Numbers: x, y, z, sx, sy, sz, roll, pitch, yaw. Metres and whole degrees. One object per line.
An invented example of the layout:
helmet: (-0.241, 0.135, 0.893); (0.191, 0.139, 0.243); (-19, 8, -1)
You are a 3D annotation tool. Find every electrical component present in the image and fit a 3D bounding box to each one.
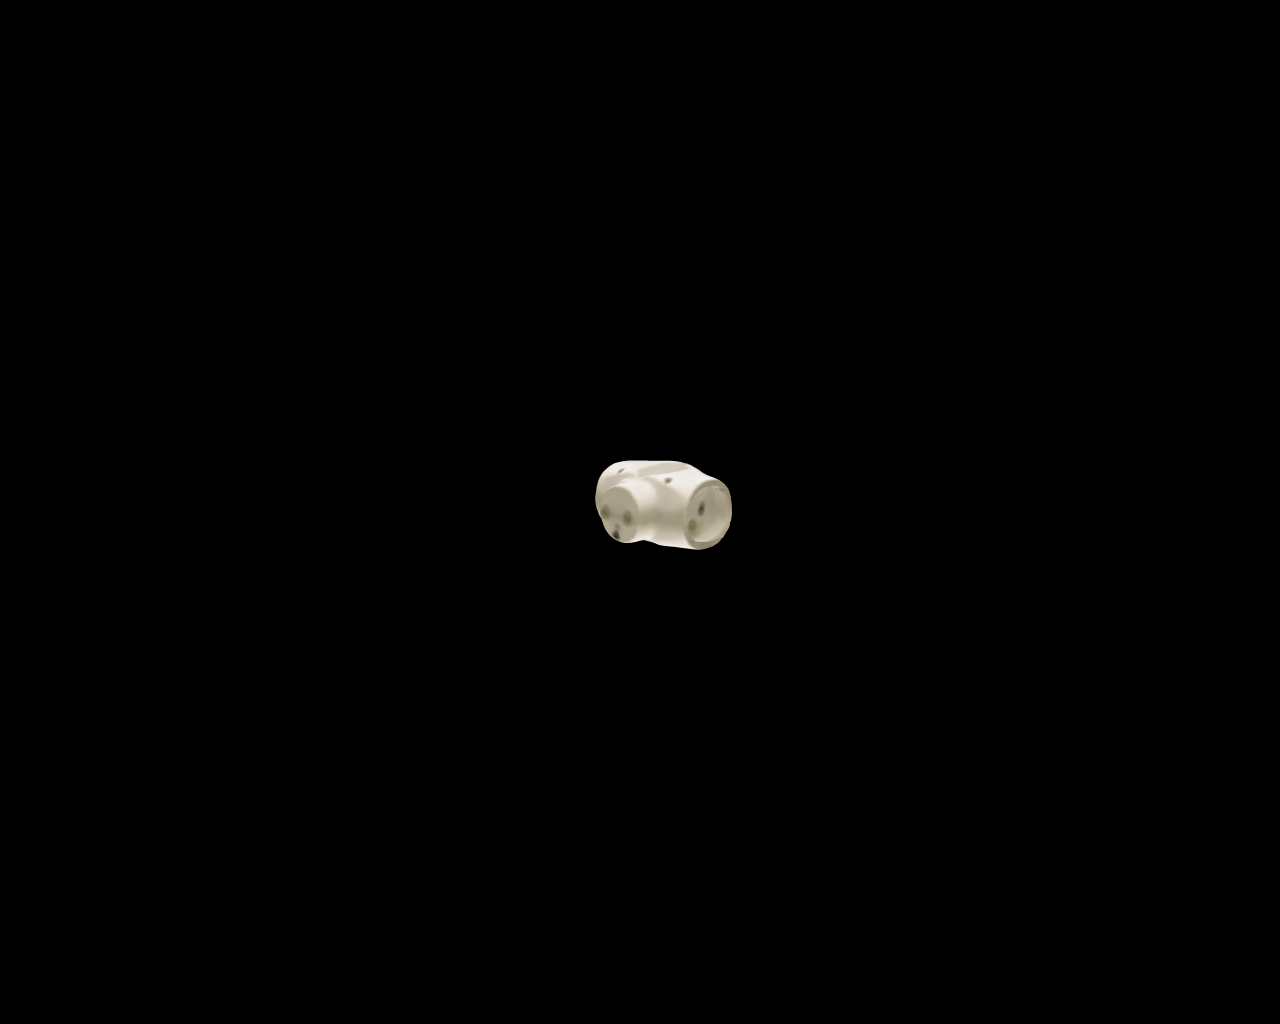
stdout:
electrical component: (0.001, -0.003, 0.650); (0.079, 0.043, 0.077); (-14, 20, -42)
